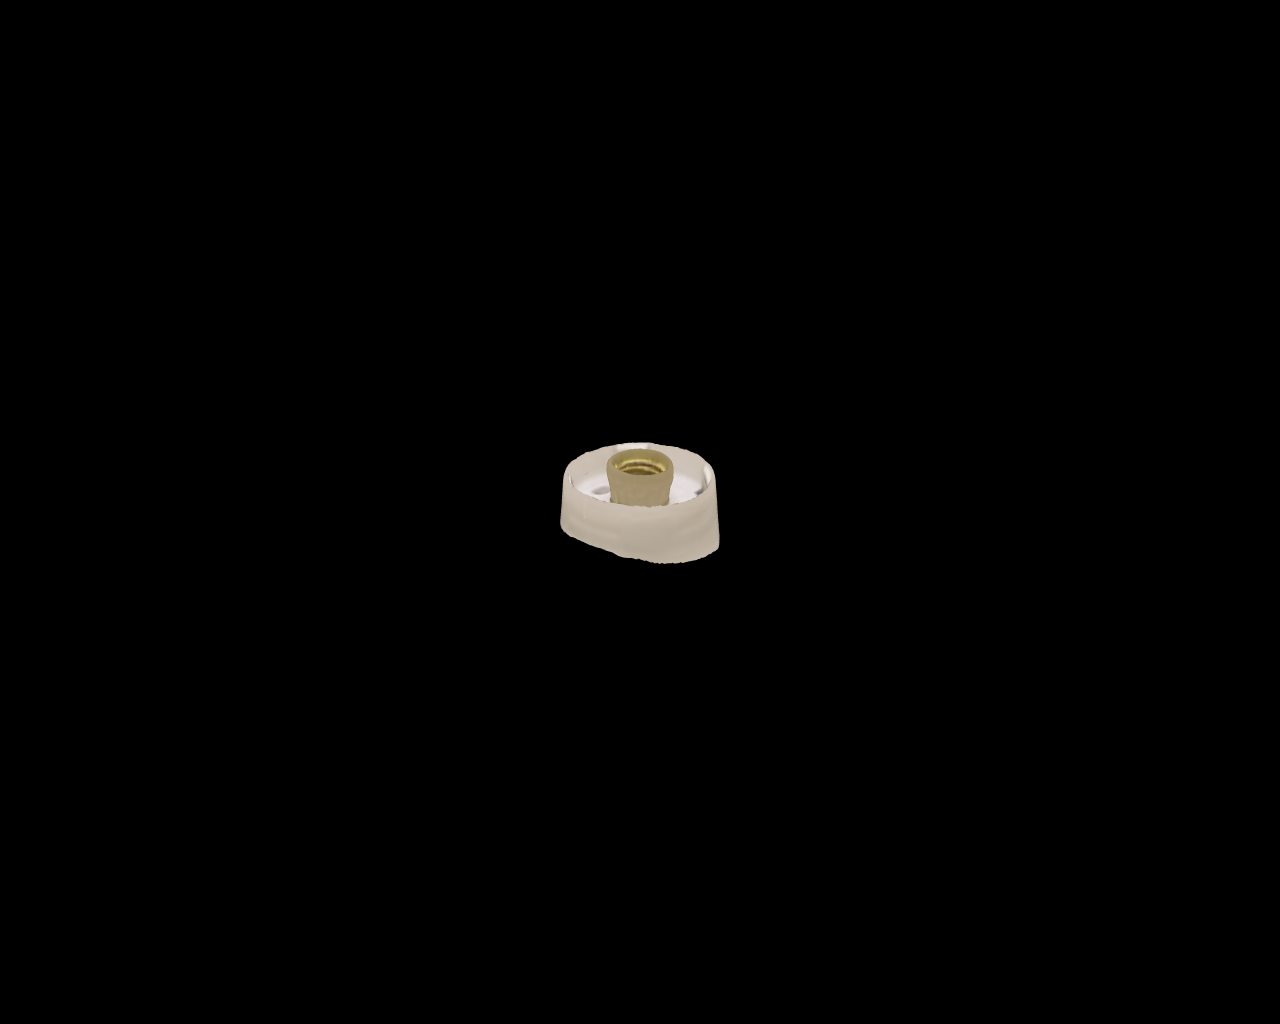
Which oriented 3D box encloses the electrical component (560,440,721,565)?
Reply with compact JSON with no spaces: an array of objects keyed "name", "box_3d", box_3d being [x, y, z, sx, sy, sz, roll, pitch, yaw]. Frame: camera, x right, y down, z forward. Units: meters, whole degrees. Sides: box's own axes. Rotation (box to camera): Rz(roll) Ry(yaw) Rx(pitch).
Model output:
[{"name":"electrical component","box_3d":[0.001,-0.003,0.650,0.099,0.064,0.099,0,28,0]}]
